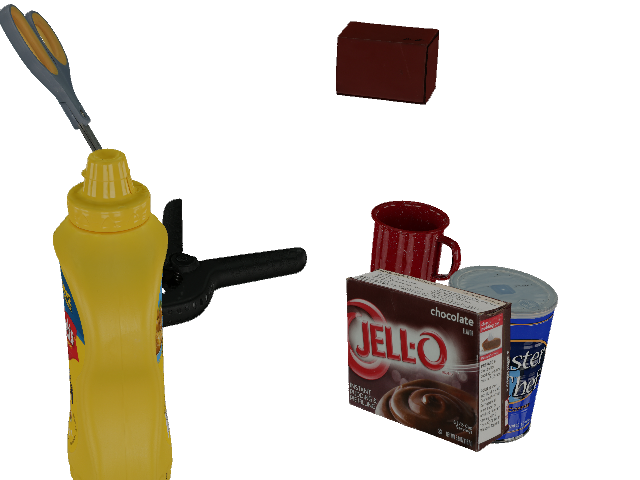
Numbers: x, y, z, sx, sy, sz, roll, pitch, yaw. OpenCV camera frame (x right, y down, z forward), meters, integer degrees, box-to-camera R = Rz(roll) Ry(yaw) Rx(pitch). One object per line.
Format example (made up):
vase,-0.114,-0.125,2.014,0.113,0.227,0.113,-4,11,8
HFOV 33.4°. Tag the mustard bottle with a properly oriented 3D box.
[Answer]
mustard bottle,-0.109,0.043,0.565,0.058,0.192,0.096,-3,28,-12

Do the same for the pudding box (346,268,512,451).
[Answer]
pudding box,0.067,0.073,0.682,0.114,0.090,0.039,12,21,42

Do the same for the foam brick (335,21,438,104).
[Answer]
foam brick,0.055,-0.148,0.889,0.078,0.051,0.053,9,28,14

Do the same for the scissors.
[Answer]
scissors,-0.215,-0.122,0.939,0.016,0.201,0.096,-27,26,10

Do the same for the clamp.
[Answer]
clamp,-0.136,0.026,1.008,0.165,0.036,0.209,25,37,29

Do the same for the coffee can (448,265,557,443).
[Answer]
coffee can,0.165,0.108,1.030,0.103,0.140,0.103,6,22,-3

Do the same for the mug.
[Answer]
mug,0.113,0.011,1.264,0.117,0.081,0.093,18,28,27
